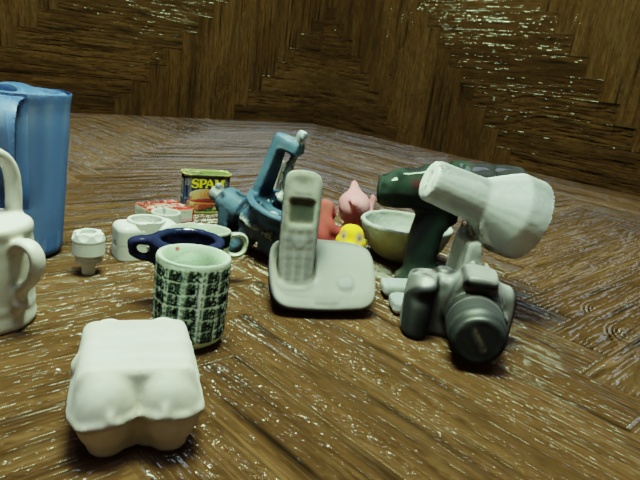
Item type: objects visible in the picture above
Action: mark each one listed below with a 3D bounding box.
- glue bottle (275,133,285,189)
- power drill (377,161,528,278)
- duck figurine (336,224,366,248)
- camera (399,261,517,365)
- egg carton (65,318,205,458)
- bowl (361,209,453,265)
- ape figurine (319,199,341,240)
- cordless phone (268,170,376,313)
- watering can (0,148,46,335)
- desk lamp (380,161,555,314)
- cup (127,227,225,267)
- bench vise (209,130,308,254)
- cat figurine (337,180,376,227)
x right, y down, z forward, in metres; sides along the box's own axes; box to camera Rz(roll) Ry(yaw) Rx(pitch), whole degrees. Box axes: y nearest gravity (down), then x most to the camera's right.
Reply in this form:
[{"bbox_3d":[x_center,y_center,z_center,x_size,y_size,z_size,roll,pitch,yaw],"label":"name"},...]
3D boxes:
[{"bbox_3d":[-0.100,-0.146,1.247,0.037,0.173,0.078,12,17,14],"label":"glue bottle"},{"bbox_3d":[0.198,-0.027,0.911,0.229,0.208,0.075,7,16,0],"label":"power drill"},{"bbox_3d":[0.048,0.015,0.919,0.077,0.086,0.104,9,16,4],"label":"duck figurine"},{"bbox_3d":[0.175,0.086,0.709,0.143,0.101,0.137,9,16,7],"label":"camera"},{"bbox_3d":[-0.161,0.120,0.500,0.107,0.069,0.150,1,17,-20],"label":"egg carton"},{"bbox_3d":[0.151,0.001,1.033,0.167,0.075,0.167,7,16,-2],"label":"bowl"},{"bbox_3d":[0.009,-0.029,1.040,0.077,0.092,0.076,20,20,36],"label":"ape figurine"},{"bbox_3d":[0.007,0.003,0.767,0.148,0.185,0.094,3,17,-16],"label":"cordless phone"},{"bbox_3d":[-0.367,-0.005,0.612,0.173,0.194,0.101,7,16,-2],"label":"watering can"},{"bbox_3d":[0.207,-0.001,0.816,0.203,0.213,0.117,4,17,-10],"label":"desk lamp"},{"bbox_3d":[-0.182,0.039,0.720,0.118,0.095,0.091,4,17,-10],"label":"cup"},{"bbox_3d":[-0.095,-0.076,0.927,0.207,0.220,0.121,10,17,9],"label":"bench vise"},{"bbox_3d":[0.076,-0.058,1.124,0.067,0.118,0.128,17,19,31],"label":"cat figurine"}]
